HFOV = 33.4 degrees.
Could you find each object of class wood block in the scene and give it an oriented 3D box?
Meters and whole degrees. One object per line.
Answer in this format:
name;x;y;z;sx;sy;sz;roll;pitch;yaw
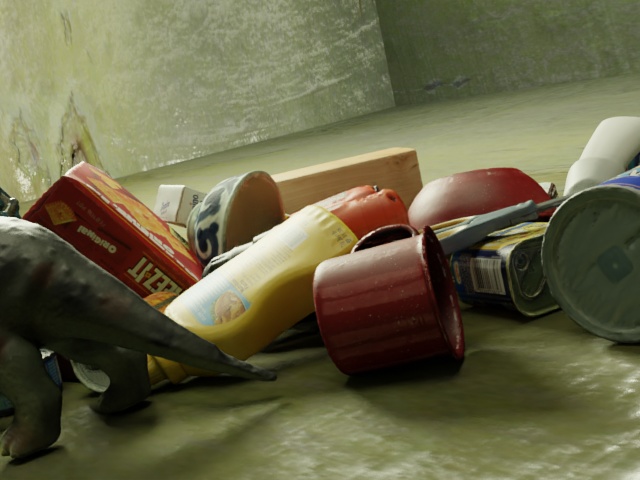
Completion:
wood block;0.013;-0.046;1.282;0.206;0.091;0.090;-14;10;-12

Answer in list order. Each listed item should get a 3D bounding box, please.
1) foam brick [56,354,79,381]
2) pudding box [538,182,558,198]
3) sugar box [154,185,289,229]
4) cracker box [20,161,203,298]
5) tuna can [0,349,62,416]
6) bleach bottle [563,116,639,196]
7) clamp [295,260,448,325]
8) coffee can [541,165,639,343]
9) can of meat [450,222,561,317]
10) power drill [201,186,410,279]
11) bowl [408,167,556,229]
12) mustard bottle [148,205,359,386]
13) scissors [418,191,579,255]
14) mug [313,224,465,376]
foam brick;-0.207;0.086;0.899;0.078;0.053;0.051;-5;12;42
pudding box;0.191;-0.028;1.118;0.114;0.039;0.090;-11;10;18
sugar box;-0.084;-0.017;1.150;0.176;0.048;0.093;13;-2;-24
cracker box;-0.187;0.004;1.003;0.072;0.164;0.214;-49;11;0
tuna can;-0.250;0.112;0.849;0.086;0.034;0.086;-11;9;2
bleach bottle;0.258;-0.041;0.954;0.068;0.102;0.250;4;19;23
clamp;0.021;0.046;0.889;0.172;0.039;0.120;-13;10;22
coffee can;0.228;-0.001;0.717;0.103;0.103;0.140;-3;13;42
can of meat;0.162;0.019;0.822;0.101;0.057;0.084;-16;8;-26
power drill;-0.006;0.001;0.964;0.184;0.057;0.187;-19;5;8
bowl;0.148;-0.032;1.006;0.162;0.055;0.162;-8;-7;-1
mustard bottle;-0.059;0.050;0.807;0.191;0.058;0.096;-34;30;-11
scissors;0.145;-0.015;0.813;0.202;0.016;0.096;-15;8;23
mug;0.046;0.036;0.728;0.082;0.093;0.117;-15;47;15
